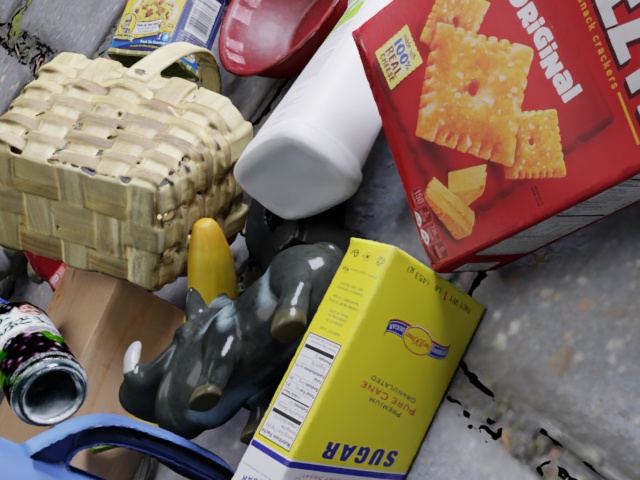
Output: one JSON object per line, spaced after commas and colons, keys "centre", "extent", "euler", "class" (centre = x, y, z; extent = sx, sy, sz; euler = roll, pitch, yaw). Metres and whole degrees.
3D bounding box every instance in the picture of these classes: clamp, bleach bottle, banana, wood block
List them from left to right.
{"centre": [-0.187, 0.135, 0.836], "extent": [0.091, 0.090, 0.206], "euler": [6, 69, 50], "class": "wood block"}
{"centre": [-0.099, 0.081, 0.783], "extent": [0.037, 0.069, 0.198], "euler": [35, 103, 47], "class": "banana"}
{"centre": [-0.005, 0.001, 0.767], "extent": [0.165, 0.036, 0.210], "euler": [-34, 43, 29], "class": "clamp"}
{"centre": [0.031, -0.133, 0.769], "extent": [0.103, 0.068, 0.250], "euler": [-24, 32, 55], "class": "bleach bottle"}

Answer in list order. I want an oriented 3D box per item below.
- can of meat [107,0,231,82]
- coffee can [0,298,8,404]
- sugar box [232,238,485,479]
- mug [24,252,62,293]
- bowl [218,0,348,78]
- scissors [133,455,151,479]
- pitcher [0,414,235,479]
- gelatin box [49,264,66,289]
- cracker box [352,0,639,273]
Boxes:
{"centre": [-0.137, -0.194, 0.967], "extent": [0.102, 0.057, 0.084], "euler": [13, 79, 41], "class": "can of meat"}
{"centre": [-0.287, 0.107, 0.958], "extent": [0.141, 0.102, 0.103], "euler": [9, 72, 51], "class": "coffee can"}
{"centre": [0.022, 0.096, 0.623], "extent": [0.048, 0.093, 0.176], "euler": [13, 76, 51], "class": "sugar box"}
{"centre": [-0.245, 0.001, 1.011], "extent": [0.082, 0.093, 0.117], "euler": [47, 132, 48], "class": "mug"}
{"centre": [-0.012, -0.194, 0.900], "extent": [0.162, 0.055, 0.162], "euler": [-29, 45, 33], "class": "bowl"}
{"centre": [-0.150, 0.260, 0.764], "extent": [0.096, 0.016, 0.202], "euler": [19, 81, 54], "class": "scissors"}
{"centre": [-0.166, 0.185, 0.648], "extent": [0.145, 0.242, 0.149], "euler": [-31, 38, 35], "class": "pitcher"}
{"centre": [-0.193, 0.036, 0.947], "extent": [0.073, 0.030, 0.089], "euler": [-51, 52, 6], "class": "gelatin box"}
{"centre": [0.127, -0.093, 0.582], "extent": [0.214, 0.071, 0.164], "euler": [-31, 70, 44], "class": "cracker box"}
